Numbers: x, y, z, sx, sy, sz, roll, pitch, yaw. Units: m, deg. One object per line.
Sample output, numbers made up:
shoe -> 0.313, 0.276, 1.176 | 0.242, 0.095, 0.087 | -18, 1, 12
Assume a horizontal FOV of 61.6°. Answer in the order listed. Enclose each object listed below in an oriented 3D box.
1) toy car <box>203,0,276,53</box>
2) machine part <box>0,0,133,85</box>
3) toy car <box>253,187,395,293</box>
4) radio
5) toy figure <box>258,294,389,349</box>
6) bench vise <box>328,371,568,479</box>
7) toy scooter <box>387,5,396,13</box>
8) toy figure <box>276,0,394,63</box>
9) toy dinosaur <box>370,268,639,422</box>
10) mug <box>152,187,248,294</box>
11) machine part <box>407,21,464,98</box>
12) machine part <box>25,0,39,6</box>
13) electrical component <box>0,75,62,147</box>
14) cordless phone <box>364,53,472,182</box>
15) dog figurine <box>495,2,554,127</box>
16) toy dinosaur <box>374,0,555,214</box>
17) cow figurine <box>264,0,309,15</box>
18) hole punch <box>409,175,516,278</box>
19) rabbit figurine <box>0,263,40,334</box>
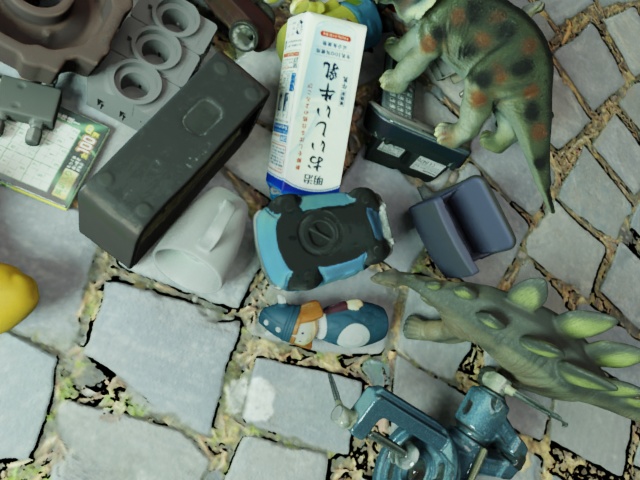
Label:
toy car -> -0.136, -0.314, 0.662 | 0.202, 0.053, 0.089 | 41, 40, -22
machine part -> -0.278, -0.243, 0.526 | 0.179, 0.056, 0.179 | 4, 83, -33
toy car -> -0.001, -0.002, 0.629 | 0.162, 0.103, 0.109 | -15, 88, -16
radio -> -0.152, -0.086, 0.573 | 0.073, 0.131, 0.229 | 38, 65, -8
toy figure -> 0.005, 0.096, 0.629 | 0.154, 0.058, 0.064 | 3, 93, -24
bench vise -> 0.119, 0.221, 0.594 | 0.240, 0.129, 0.223 | 36, 93, -23
toy scooter -> 0.062, -0.395, 0.781 | 0.184, 0.075, 0.135 | -10, 81, -30
toy figure -> 0.022, -0.277, 0.728 | 0.180, 0.089, 0.082 | -37, 96, -35
toy dinosaur -> 0.272, 0.140, 0.656 | 0.471, 0.198, 0.105 | 27, 71, -12
mug -> -0.120, -0.011, 0.586 | 0.081, 0.109, 0.107 | 28, 53, -9
machine part -> 0.158, -0.312, 0.740 | 0.079, 0.079, 0.243 | -38, 104, -26
machine part -> -0.412, -0.317, 0.552 | 0.201, 0.087, 0.201 | -14, 81, -27
electrical component -> -0.311, -0.145, 0.568 | 0.063, 0.021, 0.094 | 13, 69, -20
cordless phone -> 0.137, -0.188, 0.754 | 0.146, 0.089, 0.184 | 18, 64, -18
dog figurine -> 0.262, -0.246, 0.820 | 0.172, 0.121, 0.190 | -3, 95, 10
toy dinosaur -> 0.192, -0.221, 0.643 | 0.405, 0.192, 0.131 | 39, 50, 0
cow figurine -> -0.064, -0.359, 0.687 | 0.167, 0.068, 0.098 | -12, 70, -59
hole punch -> 0.169, -0.009, 0.696 | 0.092, 0.116, 0.142 | -32, 92, -33
rabbit figurine -> -0.342, 0.030, 0.469 | 0.173, 0.122, 0.162 | 36, 70, -11
